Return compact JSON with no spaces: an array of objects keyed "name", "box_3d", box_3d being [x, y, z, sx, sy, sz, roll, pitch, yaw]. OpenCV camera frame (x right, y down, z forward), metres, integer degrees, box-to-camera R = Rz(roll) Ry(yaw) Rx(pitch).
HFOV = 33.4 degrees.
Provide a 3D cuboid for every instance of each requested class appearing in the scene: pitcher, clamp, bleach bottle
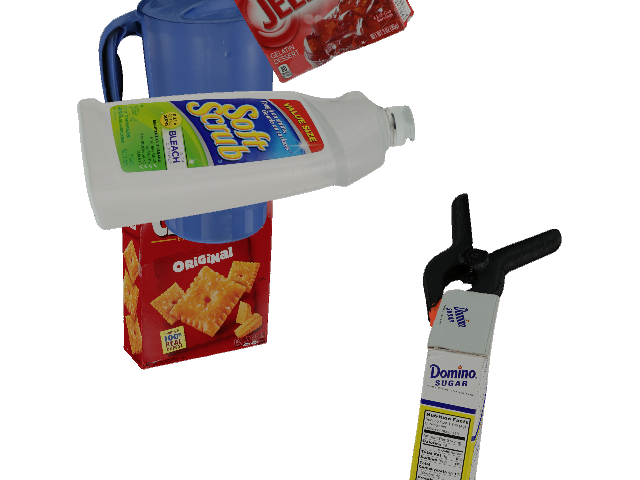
[{"name":"pitcher","box_3d":[-0.119,-0.123,1.065,0.149,0.243,0.144,14,30,24]},{"name":"clamp","box_3d":[0.149,0.018,1.072,0.120,0.039,0.171,28,52,34]},{"name":"bleach bottle","box_3d":[-0.054,-0.077,0.822,0.250,0.102,0.068,-10,-31,-6]}]

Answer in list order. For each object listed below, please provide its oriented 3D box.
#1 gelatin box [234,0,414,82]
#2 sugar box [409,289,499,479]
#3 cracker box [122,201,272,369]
[{"name":"gelatin box","box_3d":[-0.002,-0.141,0.615,0.089,0.073,0.030,-19,24,29]},{"name":"sugar box","box_3d":[0.090,0.131,0.747,0.048,0.176,0.093,7,23,12]},{"name":"cracker box","box_3d":[-0.140,0.027,1.223,0.163,0.214,0.072,-8,23,-29]}]
